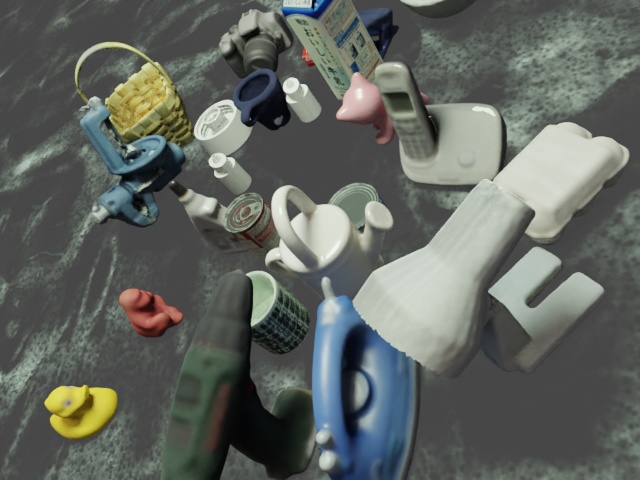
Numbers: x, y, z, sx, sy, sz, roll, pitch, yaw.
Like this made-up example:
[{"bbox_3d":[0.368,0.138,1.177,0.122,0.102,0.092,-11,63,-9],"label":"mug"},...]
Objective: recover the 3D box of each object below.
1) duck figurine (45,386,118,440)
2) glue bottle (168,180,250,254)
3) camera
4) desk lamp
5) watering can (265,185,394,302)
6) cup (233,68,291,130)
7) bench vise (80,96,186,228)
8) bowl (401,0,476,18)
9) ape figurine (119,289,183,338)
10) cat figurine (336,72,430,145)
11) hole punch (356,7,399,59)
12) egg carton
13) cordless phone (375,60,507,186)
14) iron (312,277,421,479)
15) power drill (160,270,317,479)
[{"bbox_3d":[-0.370,0.251,0.859,0.104,0.086,0.077,-29,47,13],"label":"duck figurine"},{"bbox_3d":[-0.169,-0.037,0.873,0.078,0.174,0.037,-7,55,30],"label":"glue bottle"},{"bbox_3d":[-0.137,-0.386,1.156,0.143,0.101,0.136,-19,50,22],"label":"camera"},{"bbox_3d":[0.157,0.050,0.563,0.203,0.214,0.117,-45,45,-2],"label":"desk lamp"},{"bbox_3d":[0.006,0.001,0.713,0.173,0.195,0.100,-35,46,8],"label":"watering can"},{"bbox_3d":[-0.098,-0.232,1.022,0.091,0.095,0.118,-4,56,31],"label":"cup"},{"bbox_3d":[-0.356,-0.137,1.037,0.121,0.220,0.207,-8,55,29],"label":"bench vise"},{"bbox_3d":[0.218,-0.433,0.972,0.167,0.075,0.167,-17,50,23],"label":"bowl"},{"bbox_3d":[-0.272,0.108,0.893,0.076,0.092,0.077,-31,47,12],"label":"ape figurine"},{"bbox_3d":[0.091,-0.207,0.862,0.127,0.118,0.067,-22,49,19],"label":"cat figurine"},{"bbox_3d":[0.070,-0.377,1.019,0.108,0.091,0.101,8,64,37],"label":"hole punch"},{"bbox_3d":[0.276,-0.068,0.672,0.150,0.070,0.107,-45,45,-3],"label":"egg carton"},{"bbox_3d":[0.153,-0.154,0.734,0.147,0.186,0.094,4,61,36],"label":"cordless phone"},{"bbox_3d":[0.031,0.170,0.610,0.118,0.142,0.258,-15,52,25],"label":"iron"},{"bbox_3d":[-0.079,0.176,0.632,0.075,0.209,0.230,0,59,34],"label":"power drill"}]
